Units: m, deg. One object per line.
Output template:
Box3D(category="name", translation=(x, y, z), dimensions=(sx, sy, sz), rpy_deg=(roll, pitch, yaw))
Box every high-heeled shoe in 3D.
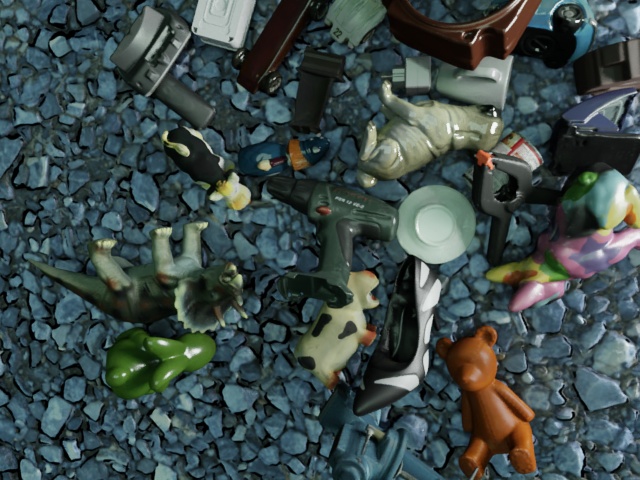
Box3D(category="high-heeled shoe", translation=(0.112, 0.138, 0.818), dimensions=(0.086, 0.249, 0.145), rpy_deg=(-1, 121, 49))

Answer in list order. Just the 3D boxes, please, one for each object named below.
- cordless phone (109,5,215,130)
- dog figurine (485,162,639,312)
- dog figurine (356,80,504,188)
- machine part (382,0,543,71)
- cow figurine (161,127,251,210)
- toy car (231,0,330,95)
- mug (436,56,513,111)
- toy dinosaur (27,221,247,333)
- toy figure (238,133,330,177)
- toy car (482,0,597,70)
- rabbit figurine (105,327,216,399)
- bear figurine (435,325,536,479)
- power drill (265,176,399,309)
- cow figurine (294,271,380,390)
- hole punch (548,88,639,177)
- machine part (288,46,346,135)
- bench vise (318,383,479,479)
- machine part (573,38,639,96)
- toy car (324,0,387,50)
Box3D(category="cordless phone", translation=(-0.238, -0.286, 0.902), dimensions=(0.184, 0.089, 0.146), rpy_deg=(37, 98, -7))
Box3D(category="dog figurine", translation=(0.348, 0.010, 0.786), dimensions=(0.219, 0.109, 0.191), rpy_deg=(-34, 132, 8))
Box3D(category="dog figurine", translation=(0.165, -0.138, 0.812), dimensions=(0.191, 0.121, 0.172), rpy_deg=(20, 102, 9))
Box3D(category="machine part", translation=(0.200, -0.355, 0.738), dimensions=(0.202, 0.087, 0.201), rpy_deg=(31, 92, 19))
Box3D(category="cow figurine", translation=(-0.185, -0.118, 0.886), dimensions=(0.167, 0.098, 0.068), rpy_deg=(42, 92, 4))
Box3D(category="toy car", translation=(-0.065, -0.330, 0.873), dimensions=(0.089, 0.053, 0.202), rpy_deg=(37, 106, 9))
Box3D(category="mug", translation=(0.230, -0.242, 0.814), dimensions=(0.107, 0.109, 0.080), rpy_deg=(11, 104, 21))
Box3D(category="toy dinosaur", translation=(-0.295, 0.079, 0.912), dimensions=(0.405, 0.131, 0.192), rpy_deg=(-10, 92, 15))
Box3D(category="toy figure", translation=(-0.057, -0.139, 0.883), dimensions=(0.155, 0.057, 0.064), rpy_deg=(-6, 63, 11))
Box3D(category="toy car", translation=(0.328, -0.330, 0.799), dimensions=(0.162, 0.109, 0.103), rpy_deg=(16, 74, 19))
Box3D(category="rabbit figurine", translation=(-0.265, 0.192, 0.906), dimensions=(0.170, 0.159, 0.121), rpy_deg=(-15, 82, -6))
Box3D(category="bear figurine", translation=(0.251, 0.244, 0.830), dimensions=(0.120, 0.132, 0.195), rpy_deg=(-21, 97, 32))
Box3D(category="power drill", translation=(-0.002, -0.003, 0.838), dimensions=(0.232, 0.085, 0.207), rpy_deg=(12, 51, 9))
Box3D(category="cow figurine", translation=(0.029, 0.132, 0.880), dimensions=(0.127, 0.085, 0.195), rpy_deg=(36, 99, -2))
Box3D(category="hole punch", translation=(0.398, -0.155, 0.783), dimensions=(0.116, 0.142, 0.092), rpy_deg=(3, 72, 17))
Box3D(category="machine part", translation=(-0.007, -0.241, 0.881), dimensions=(0.084, 0.039, 0.138), rpy_deg=(17, 95, 2))
Box3D(category="bench vise", translation=(0.105, 0.327, 0.812), dimensions=(0.241, 0.223, 0.129), rpy_deg=(32, 93, 5))
Box3D(category="machine part", translation=(0.448, -0.241, 0.746), dimensions=(0.179, 0.179, 0.056), rpy_deg=(-6, 95, 9))
Box3D(category="toy car", translation=(0.093, -0.391, 0.845), dimensions=(0.201, 0.056, 0.073), rpy_deg=(-45, 87, 8))
